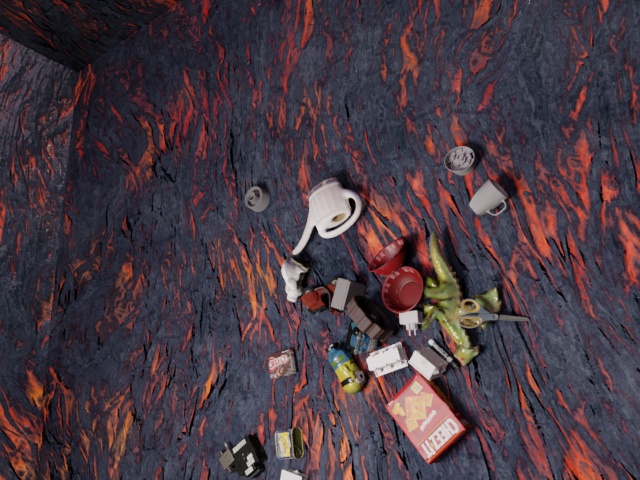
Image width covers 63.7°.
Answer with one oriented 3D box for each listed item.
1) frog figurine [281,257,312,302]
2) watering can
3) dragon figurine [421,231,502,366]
[{"bbox_3d":[-0.106,0.149,1.980,0.158,0.122,0.139,-63,19,14],"label":"frog figurine"},{"bbox_3d":[0.006,-0.100,1.981,0.344,0.103,0.229,-31,59,23],"label":"watering can"},{"bbox_3d":[0.441,0.180,1.611,0.243,0.121,0.414,5,80,19],"label":"dragon figurine"}]
